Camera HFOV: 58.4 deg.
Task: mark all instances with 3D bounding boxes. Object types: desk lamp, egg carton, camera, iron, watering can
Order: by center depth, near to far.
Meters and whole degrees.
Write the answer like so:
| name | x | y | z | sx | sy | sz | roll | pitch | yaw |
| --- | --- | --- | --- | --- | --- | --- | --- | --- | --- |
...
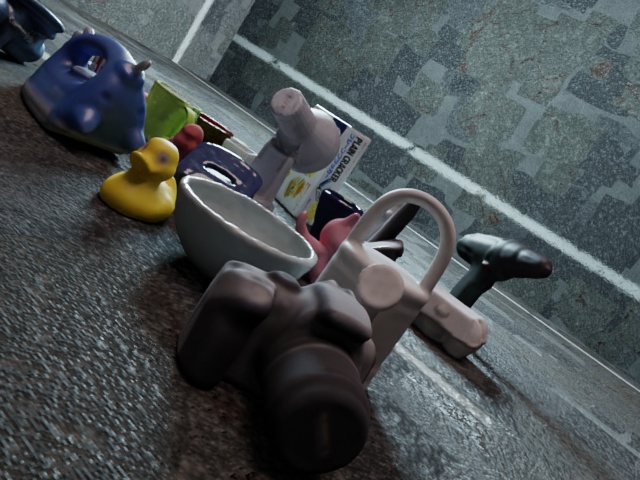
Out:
| name | x | y | z | sx | sy | sz | roll | pitch | yaw |
| --- | --- | --- | --- | --- | --- | --- | --- | --- | --- |
| camera | -0.017 | 0.083 | 0.402 | 0.143 | 0.100 | 0.136 | 30 | 11 | -16 |
| watering can | 0.055 | 0.043 | 0.542 | 0.101 | 0.194 | 0.172 | 30 | 11 | -17 |
| iron | -0.316 | -0.222 | 0.778 | 0.257 | 0.141 | 0.119 | 40 | 12 | 34 |
| egg carton | 0.203 | 0.129 | 0.942 | 0.150 | 0.069 | 0.107 | 38 | 11 | 25 |
| desk lamp | -0.071 | -0.156 | 1.016 | 0.117 | 0.213 | 0.204 | 37 | 11 | 20 |

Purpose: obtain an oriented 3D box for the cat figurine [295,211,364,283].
| name | x | y | z | sx | sy | sz | roll | pitch | yaw |
| --- | --- | --- | --- | --- | --- | --- | --- | --- | --- |
| cat figurine | 0.007 | 0.003 | 0.793 | 0.128 | 0.117 | 0.067 | 26 | 13 | -35 |

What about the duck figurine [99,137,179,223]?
| name | x | y | z | sx | sy | sz | roll | pitch | yaw |
| --- | --- | --- | --- | --- | --- | --- | --- | --- | --- |
| duck figurine | -0.187 | -0.073 | 0.641 | 0.077 | 0.086 | 0.105 | 35 | 10 | 11 |

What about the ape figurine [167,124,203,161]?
| name | x | y | z | sx | sy | sz | roll | pitch | yaw |
| --- | --- | --- | --- | --- | --- | --- | --- | --- | --- |
| ape figurine | -0.203 | -0.128 | 0.831 | 0.077 | 0.092 | 0.076 | 35 | 11 | 12 |

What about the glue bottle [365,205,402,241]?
| name | x | y | z | sx | sy | sz | roll | pitch | yaw |
| --- | --- | --- | --- | --- | --- | --- | --- | --- | --- |
| glue bottle | 0.135 | -0.034 | 1.191 | 0.078 | 0.173 | 0.037 | 21 | 16 | -50 |

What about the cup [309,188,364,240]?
| name | x | y | z | sx | sy | sz | roll | pitch | yaw |
| --- | --- | --- | --- | --- | --- | --- | --- | --- | --- |
| cup | 0.020 | -0.041 | 1.096 | 0.092 | 0.095 | 0.117 | 30 | 11 | -20 |

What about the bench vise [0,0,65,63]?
| name | x | y | z | sx | sy | sz | roll | pitch | yaw |
| --- | --- | --- | --- | --- | --- | --- | --- | --- | --- |
| bench vise | -0.444 | -0.373 | 0.868 | 0.122 | 0.219 | 0.207 | 29 | 11 | -20 |

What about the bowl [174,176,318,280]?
| name | x | y | z | sx | sy | sz | roll | pitch | yaw |
| --- | --- | --- | --- | --- | --- | --- | --- | --- | --- |
| bowl | -0.090 | 0.005 | 0.609 | 0.167 | 0.074 | 0.167 | 32 | 10 | -6 |

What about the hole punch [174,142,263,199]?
| name | x | y | z | sx | sy | sz | roll | pitch | yaw |
| --- | --- | --- | --- | --- | --- | --- | --- | --- | --- |
| hole punch | -0.139 | -0.071 | 0.762 | 0.109 | 0.091 | 0.101 | 32 | 10 | -6 |

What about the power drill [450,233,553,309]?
| name | x | y | z | sx | sy | sz | roll | pitch | yaw |
| --- | --- | --- | --- | --- | --- | --- | --- | --- | --- |
| power drill | 0.294 | 0.083 | 1.036 | 0.076 | 0.208 | 0.229 | 29 | 11 | -23 |

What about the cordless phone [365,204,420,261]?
| name | x | y | z | sx | sy | sz | roll | pitch | yaw |
| --- | --- | --- | --- | --- | --- | --- | --- | --- | --- |
| cordless phone | 0.131 | -0.017 | 1.070 | 0.094 | 0.185 | 0.148 | 34 | 10 | 2 |
